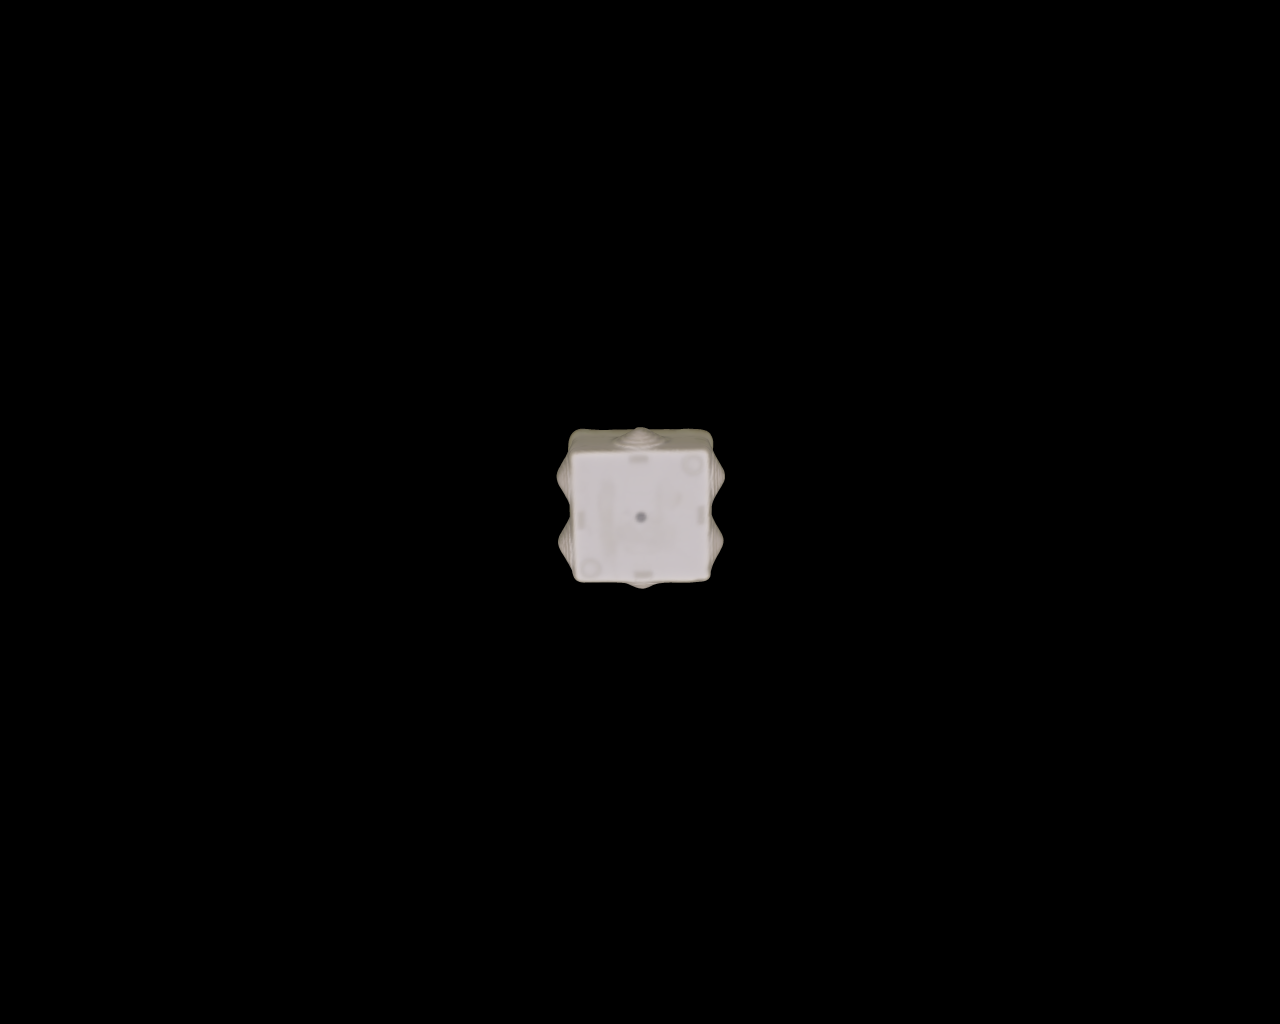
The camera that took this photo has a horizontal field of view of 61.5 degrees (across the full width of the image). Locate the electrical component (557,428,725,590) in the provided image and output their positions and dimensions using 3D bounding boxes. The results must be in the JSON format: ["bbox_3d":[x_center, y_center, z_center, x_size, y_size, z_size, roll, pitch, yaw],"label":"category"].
[{"bbox_3d":[0.001,-0.003,0.650,0.100,0.099,0.048,0,16,0],"label":"electrical component"}]
